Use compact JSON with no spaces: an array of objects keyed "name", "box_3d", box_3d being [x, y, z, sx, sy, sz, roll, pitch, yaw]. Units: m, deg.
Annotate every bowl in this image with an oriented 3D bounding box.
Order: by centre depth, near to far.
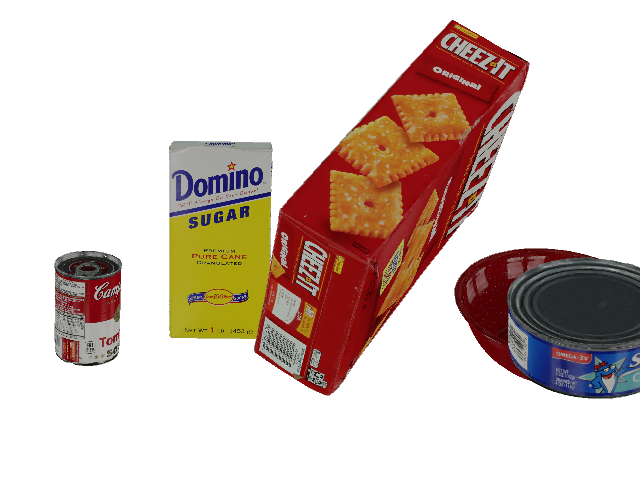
[{"name":"bowl","box_3d":[0.189,0.069,0.876,0.162,0.055,0.162,0,31,0]}]

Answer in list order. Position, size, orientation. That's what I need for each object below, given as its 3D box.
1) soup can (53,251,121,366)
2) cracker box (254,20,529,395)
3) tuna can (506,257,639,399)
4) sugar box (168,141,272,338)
[{"name":"soup can","box_3d":[-0.242,0.071,1.107,0.068,0.102,0.068,5,21,-2]},{"name":"cracker box","box_3d":[0.048,-0.020,0.718,0.072,0.213,0.164,32,-35,14]},{"name":"tuna can","box_3d":[0.139,0.044,0.551,0.086,0.034,0.086,-4,28,2]},{"name":"sugar box","box_3d":[-0.090,0.000,0.967,0.093,0.176,0.048,0,14,-2]}]
